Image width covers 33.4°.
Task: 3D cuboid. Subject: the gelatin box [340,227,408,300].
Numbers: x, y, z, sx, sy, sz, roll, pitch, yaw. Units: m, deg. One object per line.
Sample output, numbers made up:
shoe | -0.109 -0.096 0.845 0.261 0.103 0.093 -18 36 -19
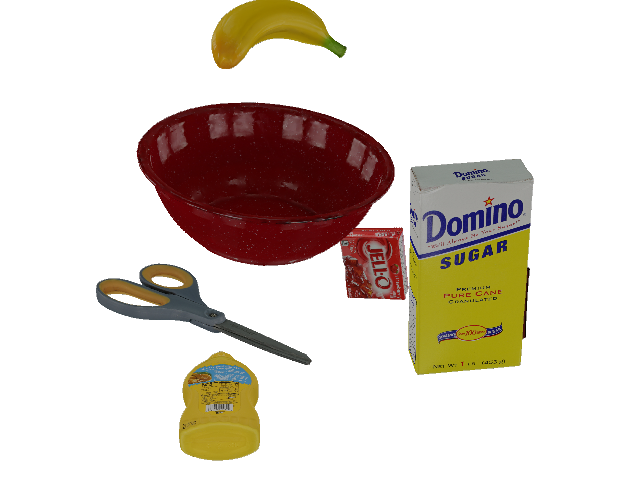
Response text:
gelatin box | 0.066 0.028 1.295 0.073 0.089 0.030 1 30 17

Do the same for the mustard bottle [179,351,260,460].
mustard bottle | -0.126 0.197 1.341 0.096 0.058 0.191 -2 26 -3

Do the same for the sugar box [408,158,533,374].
sugar box | 0.121 0.024 0.874 0.093 0.176 0.048 -5 30 -5

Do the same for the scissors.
scissors | -0.090 0.058 0.902 0.202 0.016 0.096 13 26 13

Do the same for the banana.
banana | -0.047 -0.192 0.976 0.070 0.037 0.197 41 32 19

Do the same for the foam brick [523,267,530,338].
foam brick | 0.179 0.064 1.106 0.051 0.078 0.053 -14 20 -42

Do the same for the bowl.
bowl | -0.036 -0.031 0.680 0.162 0.055 0.162 5 30 -3
